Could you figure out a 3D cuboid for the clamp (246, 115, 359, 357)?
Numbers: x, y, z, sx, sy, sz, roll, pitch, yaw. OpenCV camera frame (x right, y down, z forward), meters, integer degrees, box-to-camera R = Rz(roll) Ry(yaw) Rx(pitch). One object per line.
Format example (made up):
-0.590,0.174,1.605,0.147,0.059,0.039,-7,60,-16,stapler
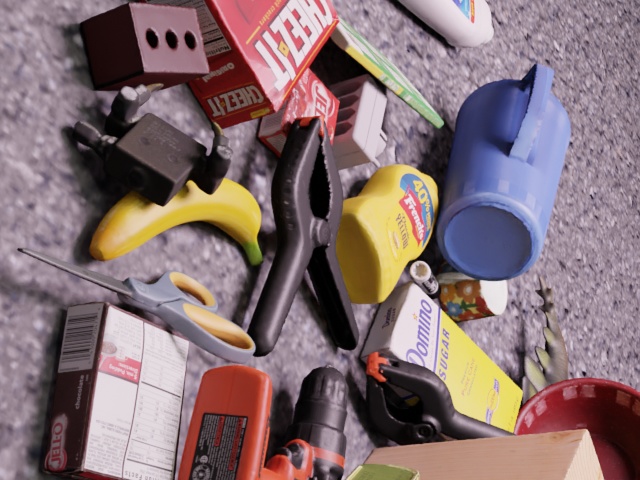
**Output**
-0.006,0.001,0.912,0.164,0.036,0.210,21,71,-60,clamp

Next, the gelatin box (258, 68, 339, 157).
-0.017,-0.110,0.962,0.073,0.030,0.089,43,46,-42,gelatin box

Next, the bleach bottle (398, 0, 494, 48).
0.137,-0.297,1.234,0.250,0.068,0.102,25,61,-54,bleach bottle

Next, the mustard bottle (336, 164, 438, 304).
0.071,-0.020,1.039,0.191,0.058,0.096,-44,123,-54,mustard bottle

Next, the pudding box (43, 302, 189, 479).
-0.131,0.107,0.706,0.090,0.039,0.113,34,55,-51,pudding box

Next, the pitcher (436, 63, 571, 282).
0.198,-0.073,1.146,0.149,0.145,0.242,61,29,-25,pitcher

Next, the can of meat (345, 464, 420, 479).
0.045,0.227,0.839,0.102,0.057,0.084,-2,99,-77,can of meat

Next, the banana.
-0.098,-0.018,0.800,0.197,0.037,0.069,4,76,-56,banana

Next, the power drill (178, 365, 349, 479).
-0.031,0.158,0.790,0.187,0.057,0.184,50,43,-55,power drill

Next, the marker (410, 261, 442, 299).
0.107,0.042,1.076,0.121,0.020,0.020,45,39,-73,marker

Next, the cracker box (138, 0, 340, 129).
-0.078,-0.225,0.869,0.213,0.072,0.164,60,37,-27,cracker box

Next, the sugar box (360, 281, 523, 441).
0.122,0.132,1.042,0.176,0.048,0.093,46,42,-21,sugar box

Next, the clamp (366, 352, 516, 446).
0.107,0.167,0.987,0.171,0.120,0.039,58,9,-23,clamp

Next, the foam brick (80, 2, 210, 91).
-0.127,-0.140,0.784,0.078,0.051,0.053,-15,92,-57,foam brick

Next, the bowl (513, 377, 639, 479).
0.269,0.218,1.056,0.055,0.162,0.162,75,25,-48,bowl

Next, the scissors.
-0.126,0.029,0.733,0.201,0.016,0.096,33,13,-33,scissors

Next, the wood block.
0.132,0.230,0.911,0.090,0.206,0.090,-40,113,-55,wood block
